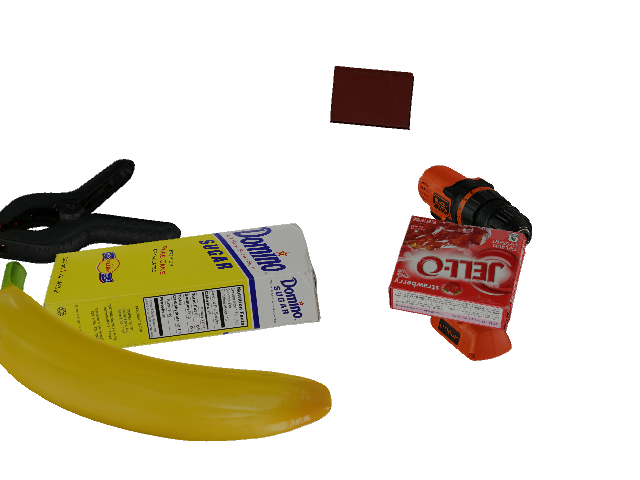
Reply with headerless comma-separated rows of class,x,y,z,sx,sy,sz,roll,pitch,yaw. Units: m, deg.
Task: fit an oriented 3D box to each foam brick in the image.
foam brick,0.049,-0.137,1.022,0.078,0.051,0.053,6,13,3

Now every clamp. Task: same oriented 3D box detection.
clamp,-0.223,-0.026,0.968,0.171,0.039,0.120,-7,37,-22

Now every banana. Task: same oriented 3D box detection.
banana,-0.095,0.061,0.523,0.198,0.069,0.037,21,-38,17

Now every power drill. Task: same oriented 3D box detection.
power drill,0.164,0.028,1.121,0.057,0.188,0.185,-12,25,-18

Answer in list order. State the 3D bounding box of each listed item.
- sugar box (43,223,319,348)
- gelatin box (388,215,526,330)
sugar box,-0.093,0.031,0.729,0.176,0.048,0.093,-10,23,-4
gelatin box,0.102,0.022,0.788,0.089,0.073,0.030,10,-40,14
